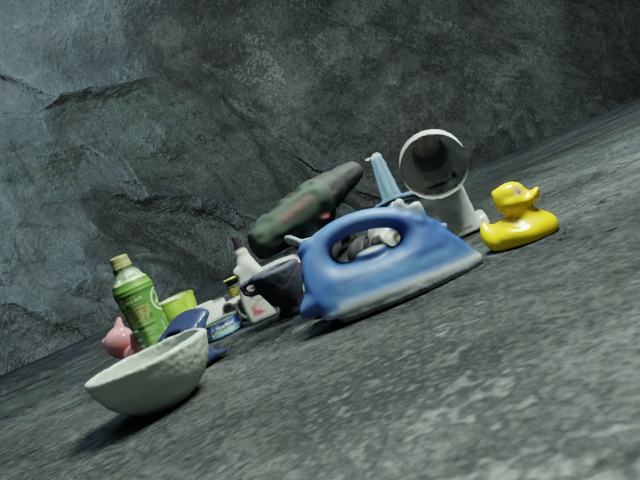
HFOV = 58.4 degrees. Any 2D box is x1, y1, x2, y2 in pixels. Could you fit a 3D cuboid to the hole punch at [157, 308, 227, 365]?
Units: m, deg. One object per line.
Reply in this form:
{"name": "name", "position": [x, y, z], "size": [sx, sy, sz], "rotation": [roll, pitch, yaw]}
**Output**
{"name": "hole punch", "position": [-0.220, 0.168, 0.911], "size": [0.108, 0.091, 0.101], "rotation": [-21, 5, 40]}

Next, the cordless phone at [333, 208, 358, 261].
{"name": "cordless phone", "position": [0.023, -0.019, 1.377], "size": [0.094, 0.185, 0.148], "rotation": [-22, 4, 22]}

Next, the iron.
{"name": "iron", "position": [0.080, 0.016, 0.802], "size": [0.258, 0.141, 0.119], "rotation": [-23, 4, 8]}

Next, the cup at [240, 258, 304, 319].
{"name": "cup", "position": [-0.077, 0.096, 1.019], "size": [0.117, 0.095, 0.092], "rotation": [-23, 4, 10]}

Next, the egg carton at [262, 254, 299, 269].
{"name": "egg carton", "position": [-0.113, 0.092, 1.544], "size": [0.107, 0.069, 0.151], "rotation": [-20, 5, 42]}

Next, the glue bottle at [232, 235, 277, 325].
{"name": "glue bottle", "position": [-0.133, 0.072, 1.113], "size": [0.078, 0.173, 0.037], "rotation": [-24, 4, -10]}

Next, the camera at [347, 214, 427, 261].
{"name": "camera", "position": [0.123, 0.002, 1.079], "size": [0.143, 0.101, 0.136], "rotation": [-27, 5, -42]}

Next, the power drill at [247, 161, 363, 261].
{"name": "power drill", "position": [0.008, 0.003, 0.917], "size": [0.230, 0.208, 0.075], "rotation": [-25, 4, -26]}

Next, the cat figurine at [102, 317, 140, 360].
{"name": "cat figurine", "position": [-0.374, 0.208, 1.113], "size": [0.067, 0.118, 0.127], "rotation": [-26, 4, -37]}

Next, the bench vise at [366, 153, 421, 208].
{"name": "bench vise", "position": [0.172, -0.097, 1.273], "size": [0.121, 0.220, 0.207], "rotation": [-24, 4, -6]}

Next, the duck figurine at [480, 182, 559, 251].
{"name": "duck figurine", "position": [0.271, -0.038, 0.808], "size": [0.104, 0.086, 0.078], "rotation": [-22, 4, 29]}

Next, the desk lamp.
{"name": "desk lamp", "position": [0.229, -0.106, 1.078], "size": [0.117, 0.213, 0.203], "rotation": [-23, 4, 13]}

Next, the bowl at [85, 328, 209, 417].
{"name": "bowl", "position": [-0.215, 0.184, 0.758], "size": [0.167, 0.075, 0.167], "rotation": [-24, 3, 2]}
